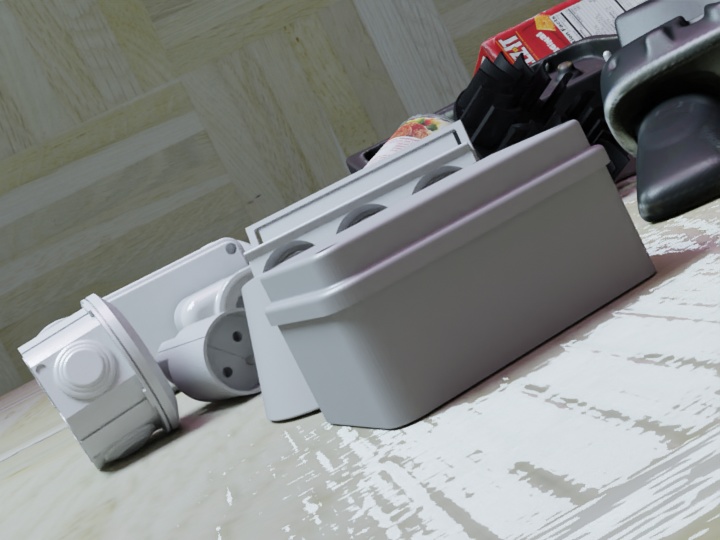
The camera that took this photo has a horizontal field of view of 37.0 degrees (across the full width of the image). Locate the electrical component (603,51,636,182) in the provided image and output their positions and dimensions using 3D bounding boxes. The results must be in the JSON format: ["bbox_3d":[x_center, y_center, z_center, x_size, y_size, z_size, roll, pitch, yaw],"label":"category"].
[{"bbox_3d":[0.172,-0.102,0.647,0.138,0.073,0.052,-24,5,37],"label":"electrical component"}]

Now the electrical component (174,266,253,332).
[{"bbox_3d":[-0.067,0.026,0.693,0.095,0.053,0.059,-28,4,-15],"label":"electrical component"}]

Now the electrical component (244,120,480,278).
[{"bbox_3d":[0.014,-0.009,0.535,0.121,0.078,0.063,-26,-18,13],"label":"electrical component"}]

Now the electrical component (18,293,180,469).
[{"bbox_3d":[-0.130,0.056,0.541,0.051,0.080,0.080,-34,6,-17],"label":"electrical component"}]

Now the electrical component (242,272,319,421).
[{"bbox_3d":[0.000,0.020,0.451,0.099,0.064,0.099,-18,-7,-2],"label":"electrical component"}]

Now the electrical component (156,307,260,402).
[{"bbox_3d":[-0.077,0.047,0.563,0.043,0.043,0.081,-29,5,-31],"label":"electrical component"}]

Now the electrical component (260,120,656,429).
[{"bbox_3d":[0.031,0.001,0.367,0.113,0.057,0.078,-28,5,-21],"label":"electrical component"}]

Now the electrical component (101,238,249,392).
[{"bbox_3d":[-0.121,0.035,0.744,0.113,0.078,0.057,-28,2,-16],"label":"electrical component"}]

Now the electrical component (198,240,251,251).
[{"bbox_3d":[-0.105,0.014,0.900,0.080,0.080,0.051,-26,-1,8],"label":"electrical component"}]
